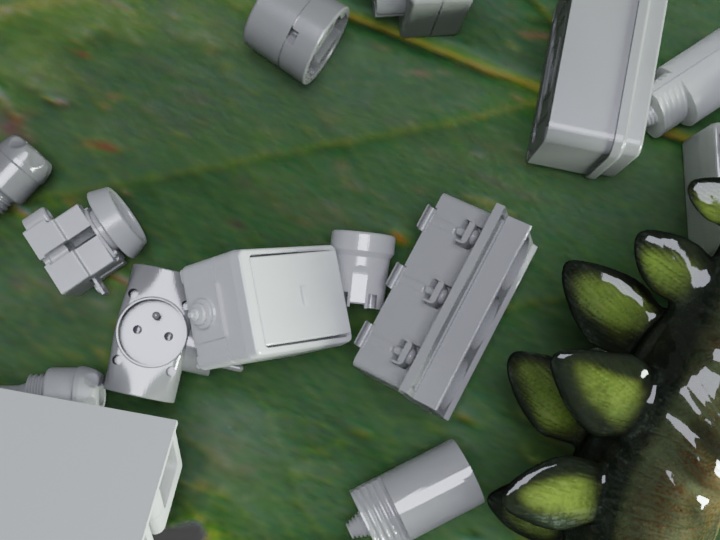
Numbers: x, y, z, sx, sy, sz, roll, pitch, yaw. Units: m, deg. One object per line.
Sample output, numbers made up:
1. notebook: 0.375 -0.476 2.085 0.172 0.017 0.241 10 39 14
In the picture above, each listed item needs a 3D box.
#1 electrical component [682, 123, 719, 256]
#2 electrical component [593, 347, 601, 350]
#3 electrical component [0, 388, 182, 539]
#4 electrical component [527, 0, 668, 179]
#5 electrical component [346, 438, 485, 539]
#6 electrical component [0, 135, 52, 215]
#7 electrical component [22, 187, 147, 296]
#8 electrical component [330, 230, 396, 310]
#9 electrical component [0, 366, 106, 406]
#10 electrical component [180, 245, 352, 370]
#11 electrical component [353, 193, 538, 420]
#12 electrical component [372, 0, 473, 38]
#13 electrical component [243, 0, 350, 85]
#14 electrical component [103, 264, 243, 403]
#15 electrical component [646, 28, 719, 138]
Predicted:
1. electrical component: 0.246 -0.043 0.678 0.062 0.061 0.096 -1 84 -4
2. electrical component: 0.167 0.053 0.664 0.077 0.043 0.079 -9 105 -5
3. electrical component: -0.204 0.128 0.602 0.186 0.060 0.105 10 57 3
4. electrical component: 0.147 -0.120 0.672 0.057 0.078 0.113 12 83 0
5. electrical component: 0.029 0.140 0.651 0.081 0.043 0.043 -26 86 -6
6. electrical component: -0.221 -0.051 0.660 0.035 0.035 0.061 42 85 1
7. electrical component: -0.165 -0.018 0.655 0.055 0.048 0.066 -34 87 0
8. electrical component: 0.000 0.000 0.668 0.040 0.040 0.046 6 89 -3
9. electrical component: -0.187 0.075 0.648 0.061 0.035 0.035 0 83 -1
10. electrical component: -0.056 0.021 0.626 0.096 0.061 0.061 -4 81 -48
11. electrical component: 0.051 0.020 0.652 0.063 0.078 0.121 26 82 19
12. electrical component: 0.027 -0.179 0.676 0.077 0.065 0.047 -4 84 -4
13. electrical component: -0.041 -0.152 0.675 0.047 0.055 0.055 32 82 4
14. electrical component: -0.107 0.042 0.652 0.079 0.044 0.077 13 83 -7
15. electrical component: 0.210 -0.116 0.693 0.081 0.043 0.043 -33 87 -7
